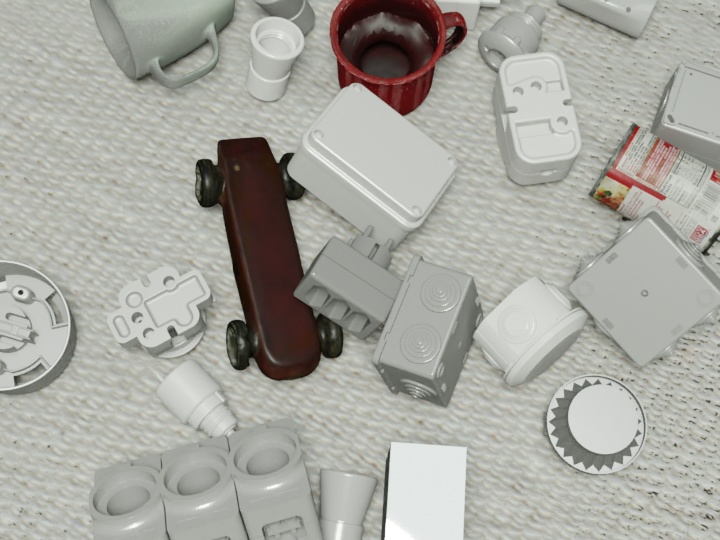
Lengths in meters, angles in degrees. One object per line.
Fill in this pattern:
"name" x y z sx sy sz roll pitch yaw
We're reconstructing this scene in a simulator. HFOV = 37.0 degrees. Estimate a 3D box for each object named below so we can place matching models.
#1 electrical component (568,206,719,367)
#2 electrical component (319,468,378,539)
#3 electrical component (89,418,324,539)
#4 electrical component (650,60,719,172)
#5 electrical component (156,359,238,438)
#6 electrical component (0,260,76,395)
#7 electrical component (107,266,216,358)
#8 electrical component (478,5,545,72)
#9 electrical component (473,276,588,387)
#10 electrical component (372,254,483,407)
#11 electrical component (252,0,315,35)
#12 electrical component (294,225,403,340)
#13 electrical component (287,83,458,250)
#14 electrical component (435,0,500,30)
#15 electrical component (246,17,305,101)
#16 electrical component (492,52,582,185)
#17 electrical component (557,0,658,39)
"electrical component" 0.220 0.014 0.820 0.100 0.048 0.099 -44 83 22
"electrical component" -0.013 0.183 0.794 0.044 0.044 0.065 9 78 2
"electrical component" -0.109 0.167 0.764 0.150 0.061 0.089 -15 31 -5
"electrical component" 0.292 -0.118 0.879 0.096 0.061 0.061 20 74 5
"electrical component" -0.120 0.103 0.818 0.078 0.040 0.040 43 77 11
"electrical component" -0.269 0.046 0.821 0.099 0.064 0.099 0 73 -1
"electrical component" -0.150 0.036 0.829 0.078 0.057 0.058 -29 74 -9
"electrical component" 0.134 -0.199 0.913 0.048 0.048 0.062 36 69 10
"electrical component" 0.130 0.047 0.818 0.080 0.080 0.051 -38 71 -11
"electrical component" 0.054 0.049 0.807 0.048 0.099 0.099 17 73 18
"electrical component" -0.064 -0.225 0.907 0.044 0.065 0.044 -6 68 16
"electrical component" 0.000 0.000 0.815 0.066 0.047 0.076 33 61 -5
"electrical component" 0.011 -0.082 0.847 0.113 0.057 0.078 38 58 -2
"electrical component" 0.102 -0.246 0.924 0.077 0.047 0.065 4 73 0
"electrical component" -0.073 -0.171 0.890 0.044 0.065 0.044 7 59 -12
"electrical component" 0.143 -0.121 0.880 0.054 0.059 0.095 -8 73 -3
"electrical component" 0.222 -0.249 0.928 0.077 0.043 0.079 26 74 7
